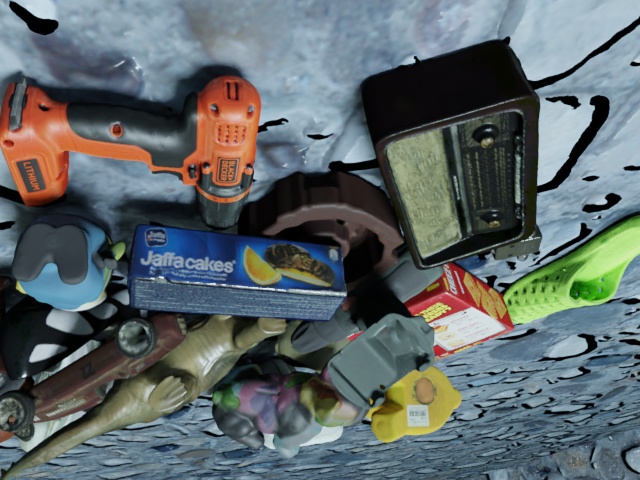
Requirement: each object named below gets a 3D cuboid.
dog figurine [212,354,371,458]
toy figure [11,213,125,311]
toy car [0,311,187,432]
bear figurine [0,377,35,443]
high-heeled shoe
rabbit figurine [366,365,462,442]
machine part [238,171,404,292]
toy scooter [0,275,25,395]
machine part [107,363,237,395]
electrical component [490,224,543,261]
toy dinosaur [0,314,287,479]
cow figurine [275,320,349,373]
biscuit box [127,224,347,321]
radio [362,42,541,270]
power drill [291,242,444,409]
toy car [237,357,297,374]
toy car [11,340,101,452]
[{"bbox_3d":[-0.040,0.219,0.747,0.191,0.108,0.219,23,142,-13],"label":"dog figurine"},{"bbox_3d":[-0.222,0.018,0.482,0.082,0.089,0.180,32,160,-9],"label":"toy figure"},{"bbox_3d":[-0.221,0.131,0.530,0.202,0.053,0.089,-32,176,1],"label":"toy car"},{"bbox_3d":[-0.446,0.179,0.718,0.132,0.120,0.195,27,119,17],"label":"bear figurine"},{"bbox_3d":[-0.265,0.122,0.624,0.086,0.145,0.248,-14,146,10],"label":"high-heeled shoe"},{"bbox_3d":[0.123,0.236,0.832,0.162,0.122,0.173,-1,161,-29],"label":"rabbit figurine"},{"bbox_3d":[-0.001,-0.002,0.582,0.179,0.056,0.179,-5,146,-3],"label":"machine part"},{"bbox_3d":[-0.405,0.093,0.587,0.184,0.135,0.075,16,-178,-7],"label":"toy scooter"},{"bbox_3d":[-0.244,0.196,0.812,0.243,0.079,0.079,7,144,-23],"label":"machine part"},{"bbox_3d":[0.249,0.004,0.690,0.063,0.021,0.094,-14,148,6],"label":"electrical component"},{"bbox_3d":[-0.189,0.167,0.670,0.471,0.105,0.198,-26,164,-16],"label":"toy dinosaur"},{"bbox_3d":[0.012,0.180,0.847,0.127,0.085,0.194,-31,139,33],"label":"cow figurine"},{"bbox_3d":[-0.079,0.034,0.520,0.203,0.059,0.062,6,145,-16],"label":"biscuit box"},{"bbox_3d":[0.129,-0.064,0.502,0.131,0.073,0.229,-16,148,11],"label":"radio"},{"bbox_3d":[0.051,0.103,0.627,0.232,0.207,0.086,-39,97,11],"label":"power drill"},{"bbox_3d":[-0.083,0.258,0.933,0.103,0.109,0.161,-41,148,15],"label":"toy car"},{"bbox_3d":[-0.349,0.193,0.718,0.056,0.073,0.201,30,106,8],"label":"toy car"}]
